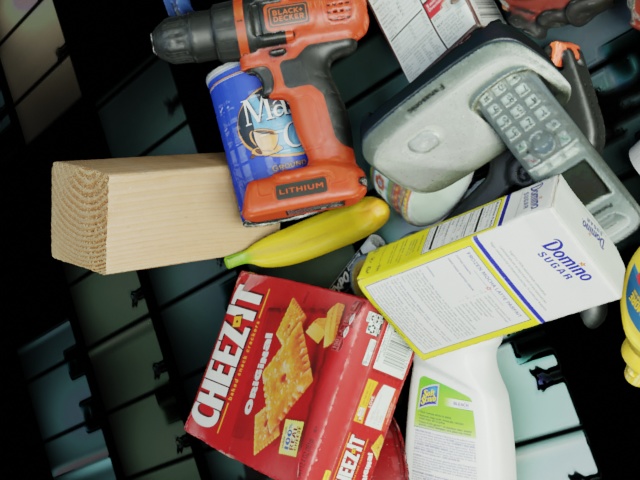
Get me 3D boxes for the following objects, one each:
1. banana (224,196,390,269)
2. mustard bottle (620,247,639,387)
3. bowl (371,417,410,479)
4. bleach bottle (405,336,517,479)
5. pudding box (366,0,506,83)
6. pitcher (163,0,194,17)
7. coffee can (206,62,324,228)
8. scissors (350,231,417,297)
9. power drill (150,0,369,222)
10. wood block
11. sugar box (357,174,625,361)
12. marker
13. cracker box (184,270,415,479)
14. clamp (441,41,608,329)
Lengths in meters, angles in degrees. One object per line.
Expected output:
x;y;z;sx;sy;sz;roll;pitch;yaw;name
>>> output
0.001;-0.004;0.970;0.198;0.069;0.037;-22;96;40;banana
0.253;0.031;0.720;0.096;0.058;0.192;55;142;37;mustard bottle
0.035;0.232;0.924;0.162;0.055;0.162;-179;90;-80;bowl
0.121;0.161;0.882;0.103;0.068;0.251;5;96;30;bleach bottle
0.089;-0.195;0.874;0.090;0.039;0.113;-40;66;44;pudding box
-0.062;-0.279;0.953;0.243;0.149;0.145;13;62;40;pitcher
-0.038;-0.092;0.970;0.103;0.102;0.140;-20;83;44;coffee can
0.074;0.092;0.940;0.096;0.016;0.202;1;98;30;scissors
-0.041;-0.113;0.890;0.184;0.057;0.187;-9;86;3;power drill
-0.141;-0.031;1.008;0.090;0.205;0.091;14;106;43;wood block
0.122;0.024;0.782;0.177;0.048;0.093;-24;118;36;sugar box
0.022;0.041;0.990;0.020;0.020;0.121;55;130;24;marker
-0.022;0.121;0.926;0.214;0.072;0.164;9;77;56;cracker box
0.156;-0.049;0.826;0.165;0.036;0.210;13;103;33;clamp
